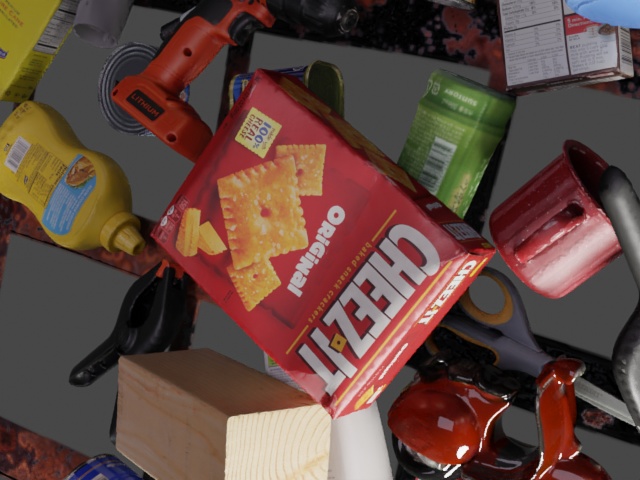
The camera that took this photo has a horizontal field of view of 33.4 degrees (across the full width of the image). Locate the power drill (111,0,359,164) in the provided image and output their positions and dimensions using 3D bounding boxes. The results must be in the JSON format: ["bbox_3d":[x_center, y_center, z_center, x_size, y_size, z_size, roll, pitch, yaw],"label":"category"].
[{"bbox_3d":[-0.074,-0.157,0.878,0.185,0.057,0.187,37,92,38],"label":"power drill"}]

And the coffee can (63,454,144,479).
[{"bbox_3d":[-0.170,0.275,0.964,0.140,0.102,0.103,31,105,26],"label":"coffee can"}]

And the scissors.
[{"bbox_3d":[0.173,0.079,0.814,0.202,0.016,0.096,12,97,29],"label":"scissors"}]

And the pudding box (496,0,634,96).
[{"bbox_3d":[0.179,-0.170,0.794,0.090,0.039,0.113,-6,86,30],"label":"pudding box"}]

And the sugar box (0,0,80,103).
[{"bbox_3d":[-0.287,-0.232,1.056,0.093,0.048,0.176,44,112,22],"label":"sugar box"}]

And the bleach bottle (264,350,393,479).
[{"bbox_3d":[0.000,0.105,0.884,0.103,0.067,0.251,-14,82,42],"label":"bleach bottle"}]

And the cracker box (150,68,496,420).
[{"bbox_3d":[-0.005,0.001,0.798,0.214,0.072,0.164,43,110,19],"label":"cracker box"}]

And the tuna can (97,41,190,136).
[{"bbox_3d":[-0.164,-0.139,0.993,0.086,0.033,0.086,0,91,30],"label":"tuna can"}]

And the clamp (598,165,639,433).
[{"bbox_3d":[0.241,0.046,0.723,0.164,0.036,0.210,9,106,-14],"label":"clamp"}]

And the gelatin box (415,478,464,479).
[{"bbox_3d":[0.111,0.221,0.843,0.089,0.030,0.073,22,103,28],"label":"gelatin box"}]

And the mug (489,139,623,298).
[{"bbox_3d":[0.172,-0.009,0.759,0.082,0.117,0.093,-42,82,28],"label":"mug"}]

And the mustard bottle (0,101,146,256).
[{"bbox_3d":[-0.235,-0.046,1.022,0.192,0.058,0.096,38,103,24],"label":"mustard bottle"}]

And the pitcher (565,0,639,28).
[{"bbox_3d":[0.235,-0.268,0.693,0.145,0.149,0.243,6,90,-2],"label":"pitcher"}]

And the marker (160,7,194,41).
[{"bbox_3d":[-0.097,-0.210,0.962,0.121,0.020,0.020,-24,79,28],"label":"marker"}]

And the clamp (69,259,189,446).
[{"bbox_3d":[-0.177,0.093,0.995,0.120,0.039,0.171,25,89,43],"label":"clamp"}]

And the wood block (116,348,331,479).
[{"bbox_3d":[-0.085,0.155,0.871,0.206,0.090,0.090,13,102,56],"label":"wood block"}]

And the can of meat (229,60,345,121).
[{"bbox_3d":[-0.029,-0.096,0.904,0.084,0.057,0.102,-1,90,32],"label":"can of meat"}]

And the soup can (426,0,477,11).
[{"bbox_3d":[0.101,-0.235,0.820,0.069,0.068,0.102,21,101,28],"label":"soup can"}]
